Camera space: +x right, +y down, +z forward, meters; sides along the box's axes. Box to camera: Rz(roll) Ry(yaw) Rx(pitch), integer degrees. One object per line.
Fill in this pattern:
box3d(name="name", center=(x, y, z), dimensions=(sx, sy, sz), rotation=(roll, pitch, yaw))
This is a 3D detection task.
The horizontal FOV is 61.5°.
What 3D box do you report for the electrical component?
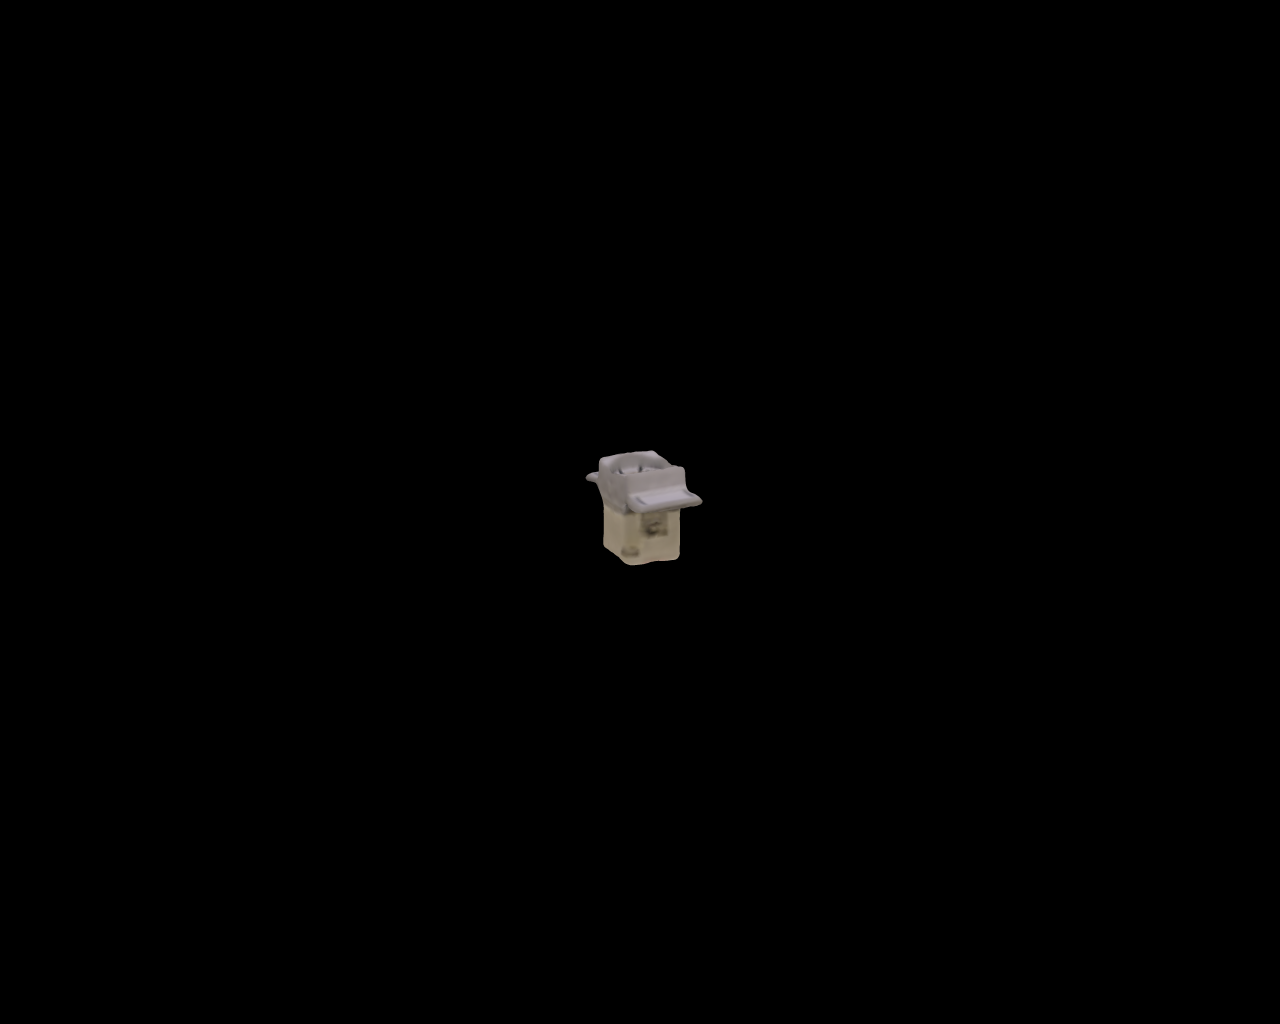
box3d(name="electrical component", center=(0.001, -0.003, 0.650), dimensions=(0.042, 0.063, 0.081), rotation=(-8, 20, -22))
